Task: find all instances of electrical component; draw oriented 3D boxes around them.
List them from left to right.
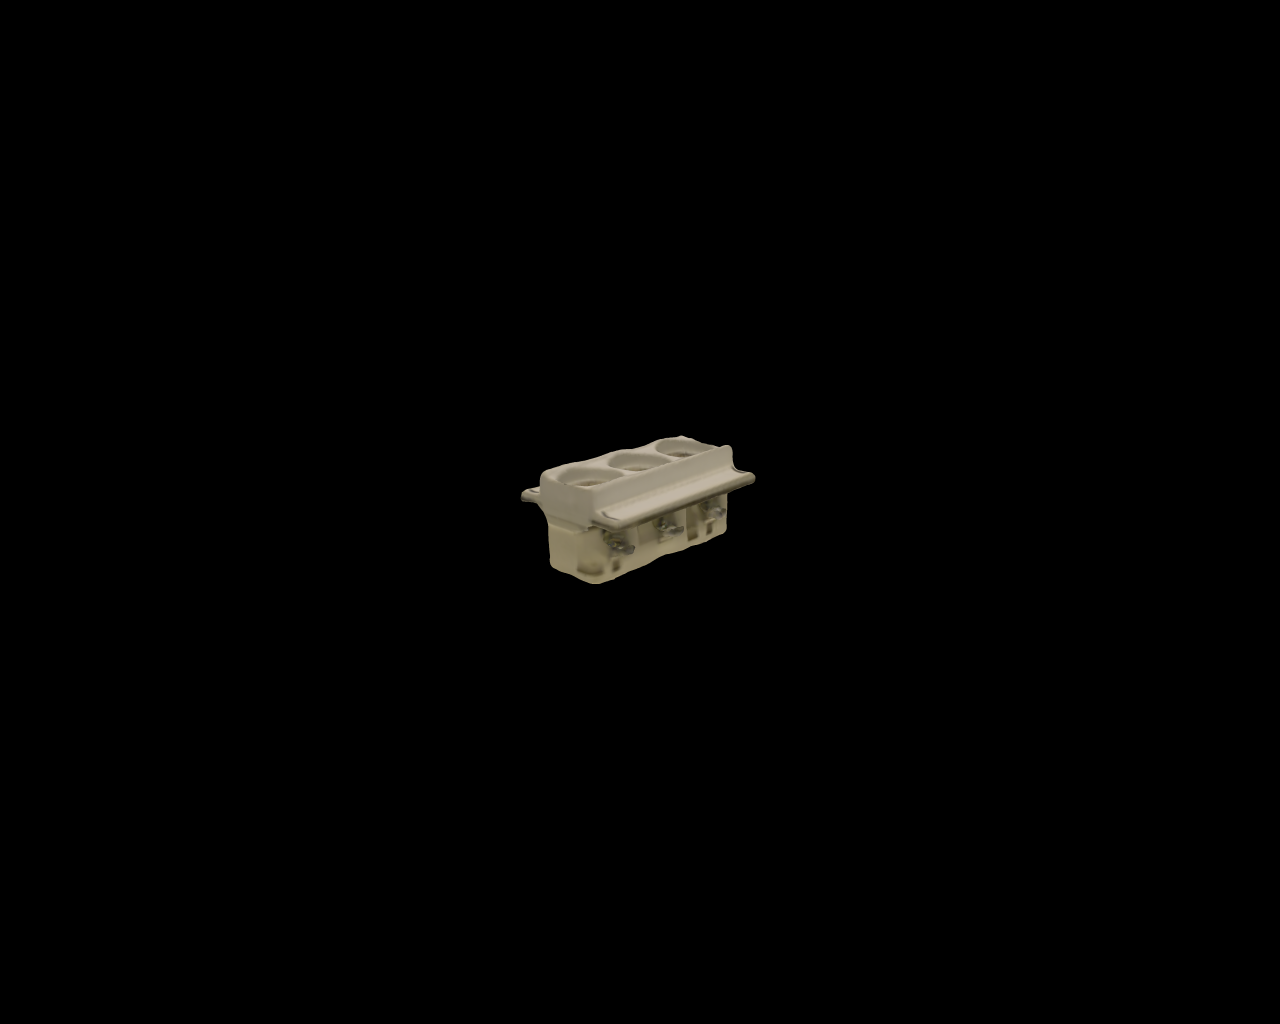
[{"bbox_3d":[0.001,-0.003,0.650,0.079,0.063,0.121,18,26,41],"label":"electrical component"}]
